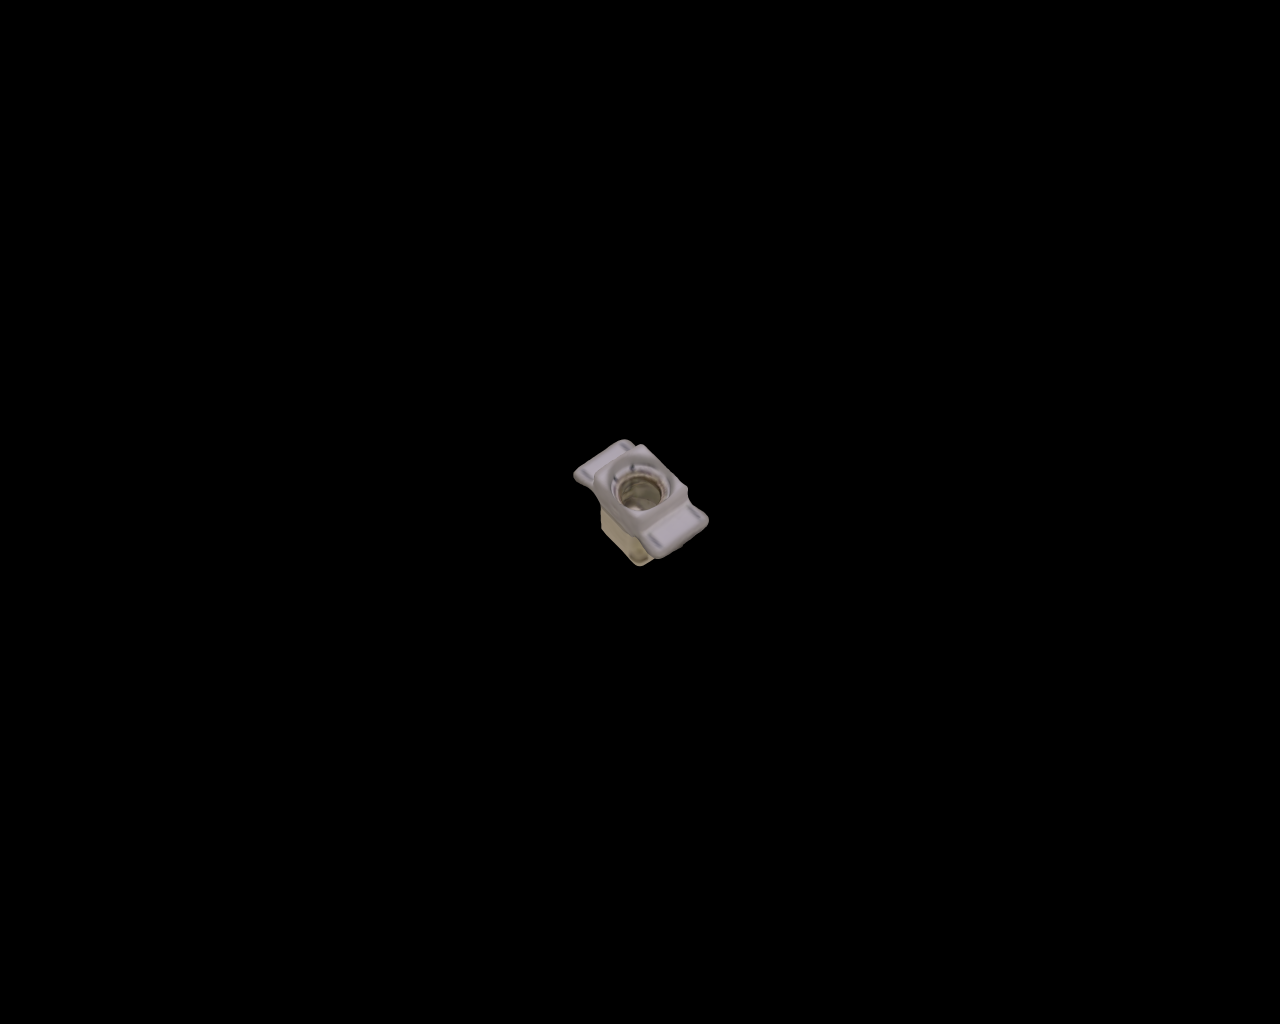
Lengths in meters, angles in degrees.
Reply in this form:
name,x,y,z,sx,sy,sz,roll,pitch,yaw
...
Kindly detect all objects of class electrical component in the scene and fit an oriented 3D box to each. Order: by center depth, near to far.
name,x,y,z,sx,sy,sz,roll,pitch,yaw
electrical component,0.001,-0.003,0.650,0.042,0.081,0.063,-33,-28,-20
